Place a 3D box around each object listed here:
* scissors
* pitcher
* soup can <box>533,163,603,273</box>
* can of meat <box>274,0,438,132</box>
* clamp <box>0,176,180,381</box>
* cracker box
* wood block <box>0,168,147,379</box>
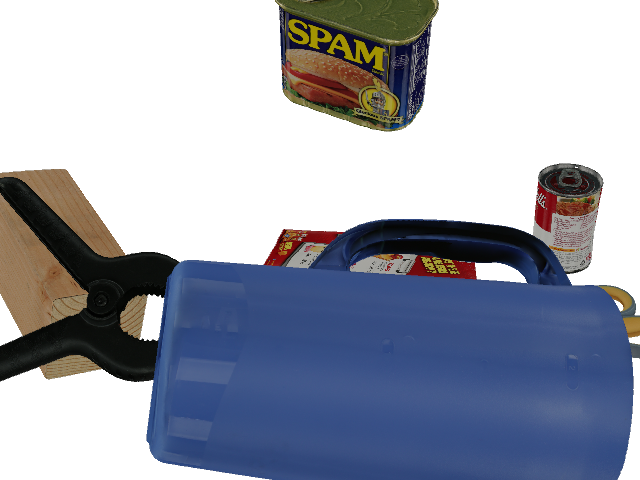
[{"bbox_3d":[0.195,0.067,0.874,0.201,0.016,0.096,3,32,-12],"label":"scissors"},{"bbox_3d":[0.033,0.068,0.584,0.242,0.145,0.149,7,15,-7],"label":"pitcher"},{"bbox_3d":[0.267,-0.023,1.159,0.068,0.102,0.068,-1,34,1],"label":"soup can"},{"bbox_3d":[0.022,-0.125,0.696,0.102,0.057,0.084,21,-36,17],"label":"can of meat"},{"bbox_3d":[-0.159,0.038,0.765,0.210,0.164,0.036,5,-19,-3],"label":"clamp"},{"bbox_3d":[0.052,0.045,1.117,0.214,0.072,0.164,3,16,6],"label":"cracker box"},{"bbox_3d":[-0.249,0.024,1.006,0.090,0.091,0.206,-8,38,-33],"label":"wood block"}]
